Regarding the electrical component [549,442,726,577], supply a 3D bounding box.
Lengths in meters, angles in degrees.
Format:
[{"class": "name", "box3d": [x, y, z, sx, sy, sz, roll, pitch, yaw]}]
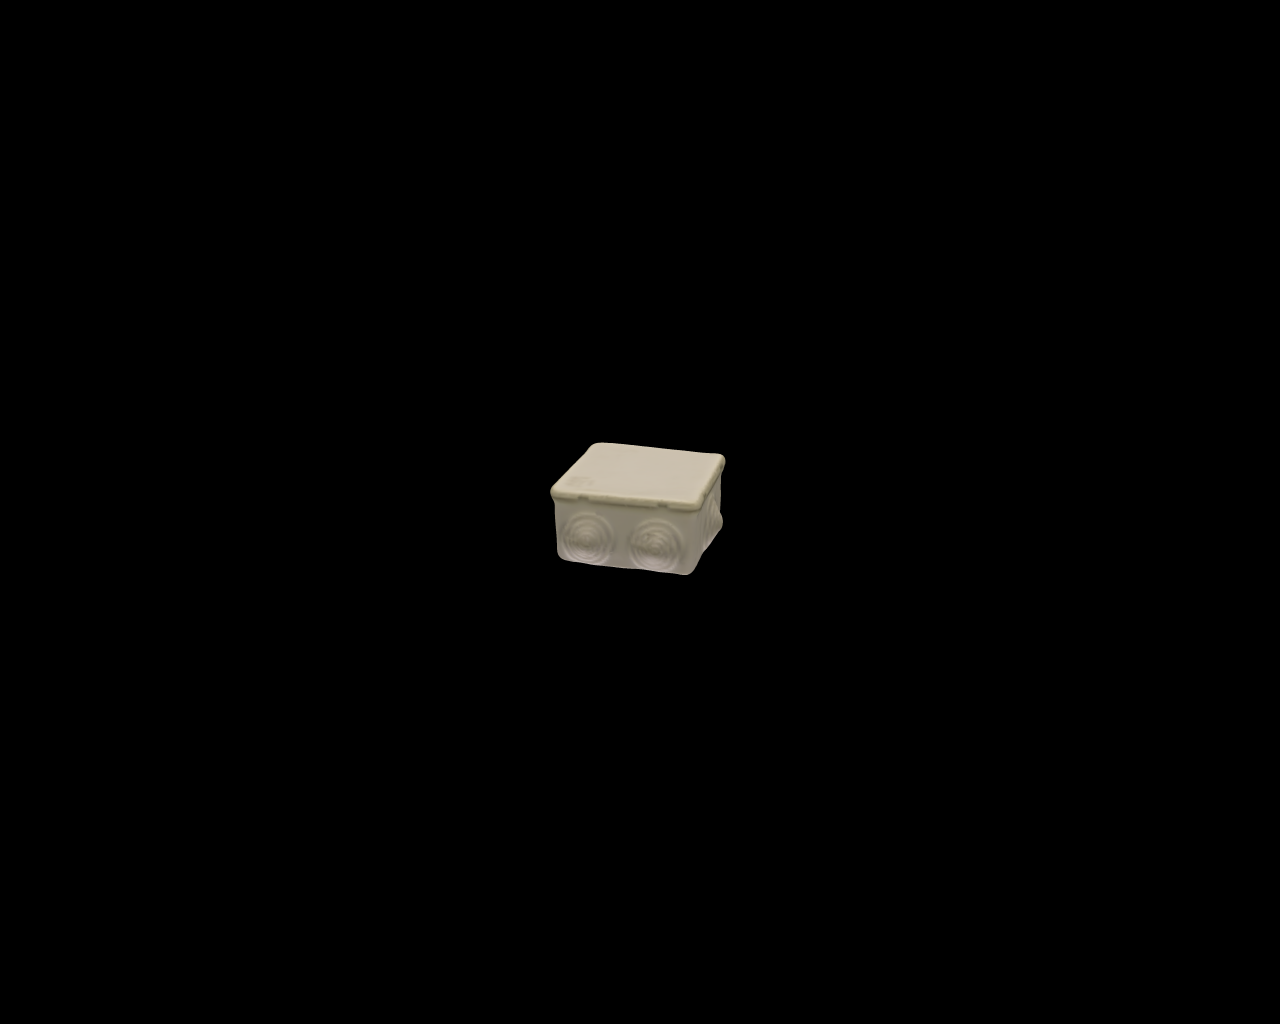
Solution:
[{"class": "electrical component", "box3d": [0.001, -0.003, 0.650, 0.100, 0.048, 0.100, 6, 24, 14]}]
